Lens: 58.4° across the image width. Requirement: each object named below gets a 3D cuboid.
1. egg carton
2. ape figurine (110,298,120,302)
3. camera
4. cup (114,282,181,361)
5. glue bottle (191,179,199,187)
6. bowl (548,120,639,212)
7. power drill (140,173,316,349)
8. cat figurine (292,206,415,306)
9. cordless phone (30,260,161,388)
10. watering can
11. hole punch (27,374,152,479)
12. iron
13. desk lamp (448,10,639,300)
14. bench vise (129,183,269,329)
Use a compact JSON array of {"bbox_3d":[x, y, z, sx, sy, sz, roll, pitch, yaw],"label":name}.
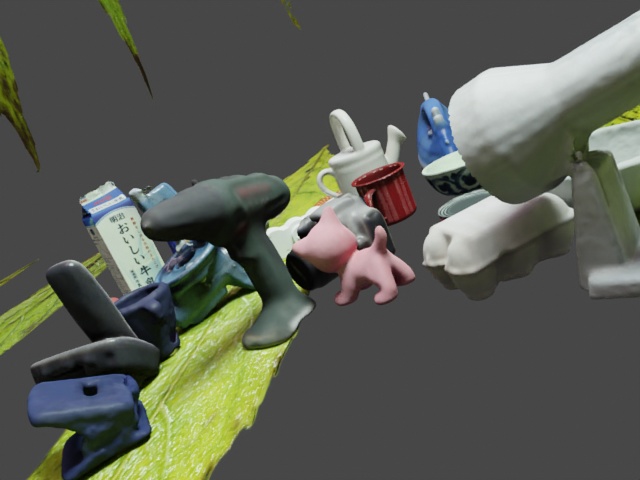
[{"bbox_3d":[0.186,0.000,0.603,0.150,0.069,0.107,-27,16,-13],"label":"egg carton"},{"bbox_3d":[-0.290,0.127,0.840,0.076,0.092,0.077,-28,16,-17],"label":"ape figurine"},{"bbox_3d":[0.007,0.003,0.801,0.137,0.101,0.142,-33,18,-31],"label":"camera"},{"bbox_3d":[-0.223,0.117,0.771,0.092,0.095,0.117,-34,18,-32],"label":"cup"},{"bbox_3d":[-0.216,-0.043,1.153,0.037,0.173,0.078,-31,17,-23],"label":"glue bottle"},{"bbox_3d":[0.324,-0.071,0.629,0.167,0.075,0.167,-22,15,7],"label":"bowl"},{"bbox_3d":[-0.091,0.019,0.687,0.075,0.209,0.230,-14,18,31],"label":"power drill"},{"bbox_3d":[0.034,0.015,0.687,0.127,0.118,0.067,-10,21,41],"label":"cat figurine"},{"bbox_3d":[-0.301,0.117,0.711,0.147,0.185,0.094,-20,16,14],"label":"cordless phone"},{"bbox_3d":[0.073,-0.147,1.032,0.173,0.194,0.100,-32,17,-28],"label":"watering can"},{"bbox_3d":[-0.240,0.176,0.600,0.101,0.091,0.108,-29,16,-19],"label":"hole punch"},{"bbox_3d":[0.234,-0.209,1.105,0.118,0.141,0.258,-21,15,11],"label":"iron"},{"bbox_3d":[0.233,-0.065,0.478,0.202,0.214,0.118,-9,21,44],"label":"desk lamp"},{"bbox_3d":[-0.186,-0.002,0.879,0.121,0.220,0.208,-10,21,42],"label":"bench vise"}]
